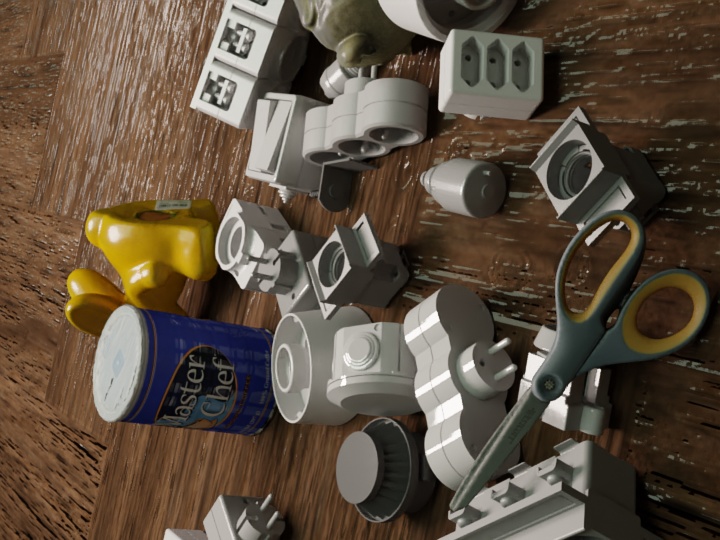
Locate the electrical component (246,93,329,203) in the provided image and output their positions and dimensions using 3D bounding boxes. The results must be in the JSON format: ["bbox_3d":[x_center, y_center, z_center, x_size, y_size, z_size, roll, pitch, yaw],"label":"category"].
[{"bbox_3d":[-0.064,-0.109,0.974,0.062,0.061,0.096,19,95,56],"label":"electrical component"}]

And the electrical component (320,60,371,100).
[{"bbox_3d":[-0.006,-0.173,0.935,0.061,0.035,0.035,-38,50,40],"label":"electrical component"}]

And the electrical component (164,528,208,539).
[{"bbox_3d":[-0.179,0.279,1.001,0.047,0.077,0.065,14,91,56],"label":"electrical component"}]

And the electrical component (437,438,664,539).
[{"bbox_3d":[0.107,0.153,0.637,0.121,0.079,0.063,-39,28,43],"label":"electrical component"}]

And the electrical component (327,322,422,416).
[{"bbox_3d":[0.017,0.074,0.783,0.080,0.080,0.051,-27,53,49],"label":"electrical component"}]

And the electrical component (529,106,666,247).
[{"bbox_3d":[0.145,-0.054,0.650,0.042,0.064,0.081,-50,43,33],"label":"electrical component"}]

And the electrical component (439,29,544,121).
[{"bbox_3d":[0.088,-0.131,0.764,0.076,0.066,0.047,119,155,-75],"label":"electrical component"}]

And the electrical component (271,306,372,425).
[{"bbox_3d":[-0.033,0.079,0.888,0.099,0.064,0.099,-179,90,-65],"label":"electrical component"}]

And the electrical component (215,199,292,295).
[{"bbox_3d":[-0.096,-0.022,0.998,0.050,0.056,0.089,-62,37,21],"label":"electrical component"}]

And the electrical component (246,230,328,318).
[{"bbox_3d":[-0.062,0.003,0.921,0.047,0.077,0.065,-51,42,34],"label":"electrical component"}]

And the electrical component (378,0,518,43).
[{"bbox_3d":[0.071,-0.215,0.776,0.060,0.108,0.108,42,114,46],"label":"electrical component"}]

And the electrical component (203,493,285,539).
[{"bbox_3d":[-0.088,0.223,0.914,0.075,0.047,0.083,-58,39,26],"label":"electrical component"}]

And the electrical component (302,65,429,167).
[{"bbox_3d":[0.004,-0.136,0.892,0.138,0.052,0.073,-13,69,53],"label":"electrical component"}]

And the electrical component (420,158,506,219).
[{"bbox_3d":[0.071,-0.061,0.781,0.078,0.040,0.040,20,96,56],"label":"electrical component"}]

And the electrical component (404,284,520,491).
[{"bbox_3d":[0.078,0.070,0.718,0.074,0.052,0.138,-39,50,43],"label":"electrical component"}]

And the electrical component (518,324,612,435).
[{"bbox_3d":[0.127,0.064,0.656,0.066,0.048,0.055,19,103,56],"label":"electrical component"}]

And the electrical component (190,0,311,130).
[{"bbox_3d":[-0.089,-0.210,1.012,0.062,0.089,0.150,26,105,14],"label":"electrical component"}]

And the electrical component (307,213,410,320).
[{"bbox_3d":[0.000,0.000,0.844,0.081,0.064,0.042,-51,44,34],"label":"electrical component"}]
